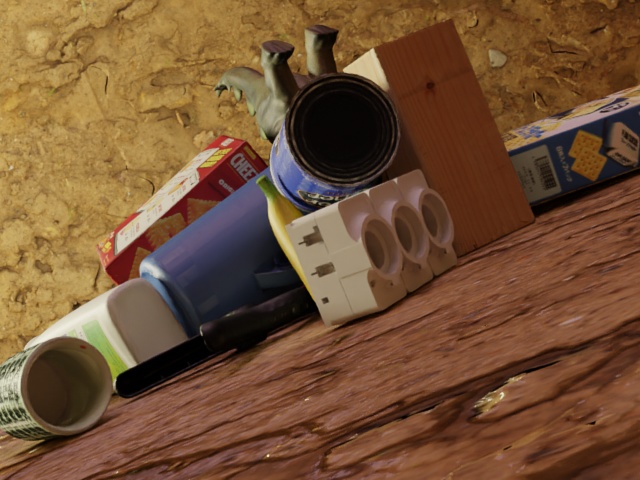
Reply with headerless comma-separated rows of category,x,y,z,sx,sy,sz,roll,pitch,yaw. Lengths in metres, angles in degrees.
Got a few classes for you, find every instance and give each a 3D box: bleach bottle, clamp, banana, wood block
bleach bottle,-0.238,0.124,1.098,0.251,0.102,0.068,-29,3,44
clamp,-0.078,0.084,0.963,0.165,0.036,0.209,-29,-5,40
banana,-0.010,0.018,0.967,0.037,0.069,0.198,-43,43,8
wood block,0.113,-0.092,1.022,0.090,0.206,0.090,-23,3,-18

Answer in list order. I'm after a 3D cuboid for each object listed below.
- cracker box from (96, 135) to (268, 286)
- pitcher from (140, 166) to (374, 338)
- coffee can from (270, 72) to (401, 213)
cracker box,-0.160,-0.027,1.257,0.213,0.072,0.164,-42,16,-6
pitcher,-0.055,0.006,1.094,0.242,0.145,0.149,-35,-13,-24
coffee can,0.011,-0.085,0.983,0.102,0.103,0.140,-24,-4,-10
